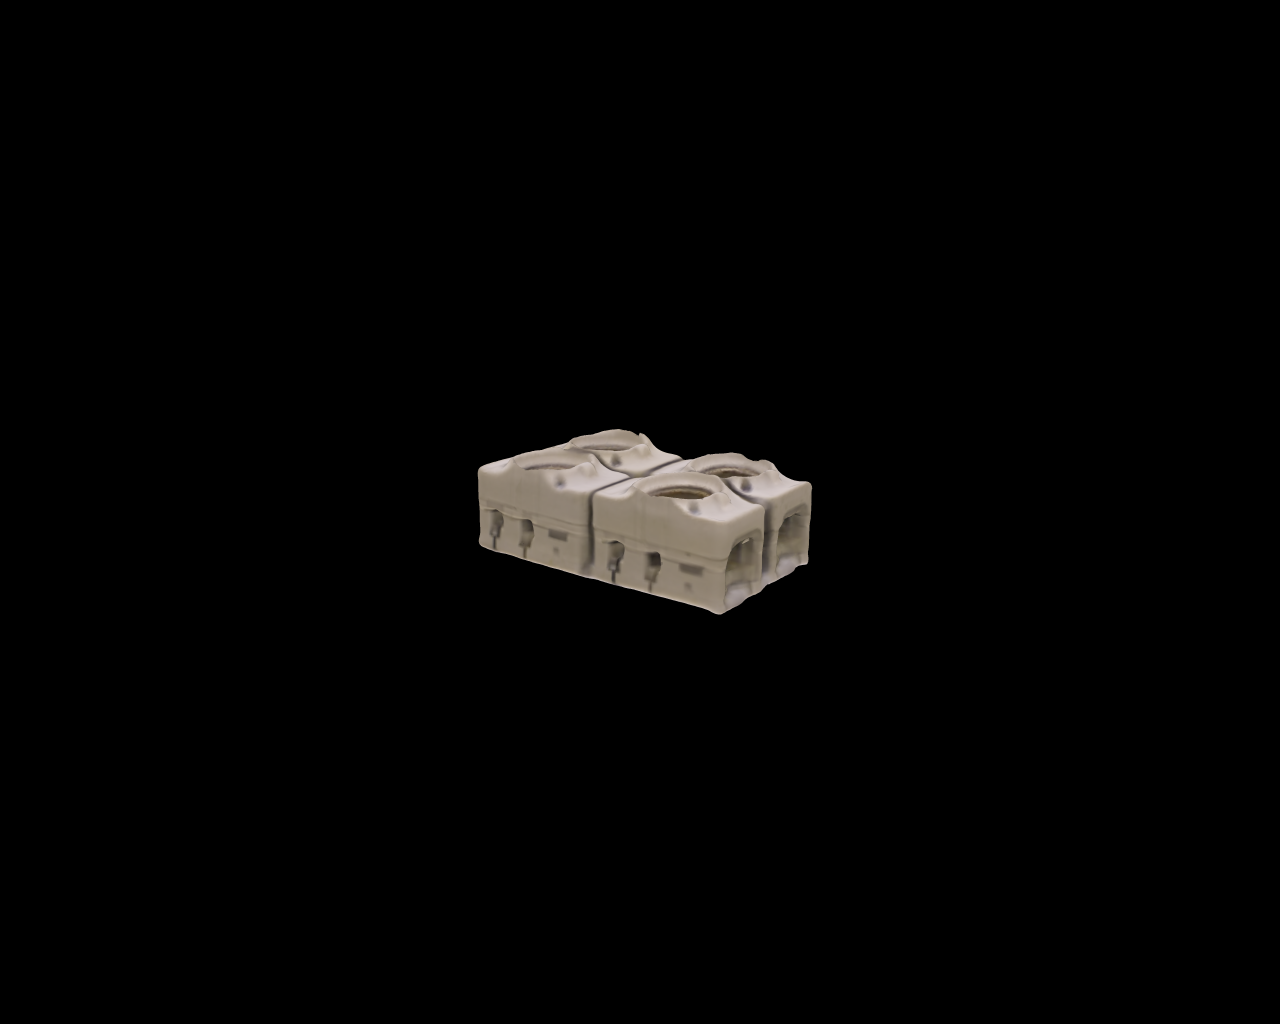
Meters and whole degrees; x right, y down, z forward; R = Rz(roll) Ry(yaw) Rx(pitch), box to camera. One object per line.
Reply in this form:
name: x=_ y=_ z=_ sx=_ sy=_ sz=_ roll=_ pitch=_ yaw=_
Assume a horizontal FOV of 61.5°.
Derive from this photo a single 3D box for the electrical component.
electrical component: x=0.001 y=-0.003 z=0.650 sx=0.186 sy=0.060 sz=0.105 roll=14 pitch=22 yaw=36
